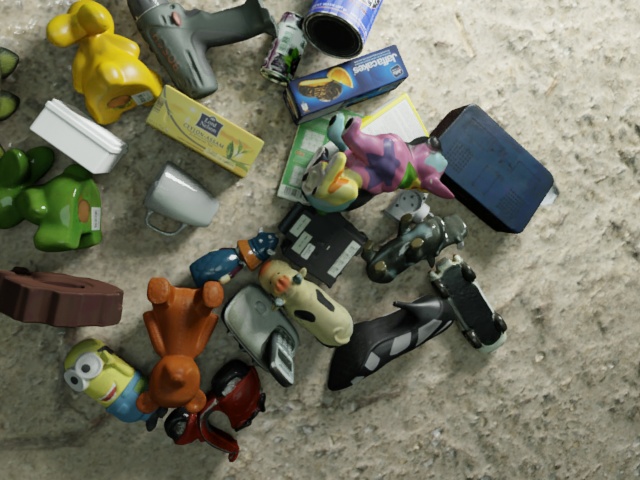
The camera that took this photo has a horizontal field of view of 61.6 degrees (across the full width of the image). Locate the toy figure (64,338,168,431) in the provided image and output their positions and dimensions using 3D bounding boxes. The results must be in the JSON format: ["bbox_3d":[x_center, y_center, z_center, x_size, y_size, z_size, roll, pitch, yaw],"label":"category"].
[{"bbox_3d":[-0.330,0.234,0.870,0.180,0.089,0.082,42,74,-20],"label":"toy figure"}]

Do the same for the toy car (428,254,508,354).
[{"bbox_3d":[0.272,0.118,0.984,0.073,0.056,0.201,-34,99,0],"label":"toy car"}]

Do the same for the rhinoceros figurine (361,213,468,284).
[{"bbox_3d":[0.165,0.015,0.928,0.190,0.073,0.112,-30,138,4],"label":"rhinoceros figurine"}]

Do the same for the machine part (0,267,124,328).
[{"bbox_3d":[-0.384,0.084,0.796,0.179,0.179,0.056,12,90,-12],"label":"machine part"}]

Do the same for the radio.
[{"bbox_3d":[0.293,-0.126,0.955,0.229,0.073,0.131,37,87,-14],"label":"radio"}]

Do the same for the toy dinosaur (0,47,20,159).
[{"bbox_3d":[-0.490,-0.215,0.732,0.105,0.199,0.471,16,93,-11],"label":"toy dinosaur"}]

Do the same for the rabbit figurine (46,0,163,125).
[{"bbox_3d":[-0.332,-0.279,0.794,0.122,0.162,0.173,-22,82,4],"label":"rabbit figurine"}]

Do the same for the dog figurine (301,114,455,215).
[{"bbox_3d":[0.101,-0.098,0.850,0.219,0.108,0.191,26,91,-21],"label":"dog figurine"}]

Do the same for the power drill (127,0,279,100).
[{"bbox_3d":[-0.180,-0.349,0.824,0.207,0.086,0.231,-22,103,1],"label":"power drill"}]

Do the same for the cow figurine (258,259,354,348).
[{"bbox_3d":[-0.024,0.106,0.890,0.195,0.127,0.085,42,84,-14],"label":"cow figurine"}]

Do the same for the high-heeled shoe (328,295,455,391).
[{"bbox_3d":[0.127,0.188,0.957,0.145,0.086,0.248,20,119,-34],"label":"high-heeled shoe"}]

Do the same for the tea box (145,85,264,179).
[{"bbox_3d":[-0.179,-0.165,0.848,0.169,0.098,0.068,28,90,-13],"label":"tea box"}]

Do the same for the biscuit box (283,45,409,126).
[{"bbox_3d":[0.043,-0.256,0.889,0.203,0.059,0.062,-24,92,-14],"label":"biscuit box"}]

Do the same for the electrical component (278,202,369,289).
[{"bbox_3d":[-0.002,-0.003,0.910,0.134,0.058,0.115,39,93,-16],"label":"electrical component"}]

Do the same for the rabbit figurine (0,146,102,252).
[{"bbox_3d":[-0.433,-0.058,0.804,0.170,0.121,0.159,3,102,4],"label":"rabbit figurine"}]

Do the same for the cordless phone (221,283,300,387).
[{"bbox_3d":[-0.095,0.157,0.852,0.089,0.184,0.146,-38,101,0],"label":"cordless phone"}]

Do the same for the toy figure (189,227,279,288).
[{"bbox_3d":[-0.140,0.030,0.894,0.154,0.058,0.064,-23,87,-7],"label":"toy figure"}]

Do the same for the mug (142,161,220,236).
[{"bbox_3d":[-0.223,-0.055,0.861,0.107,0.081,0.109,28,87,-21],"label":"mug"}]

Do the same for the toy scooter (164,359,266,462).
[{"bbox_3d":[-0.157,0.299,0.911,0.184,0.075,0.135,-41,101,-1],"label":"toy scooter"}]

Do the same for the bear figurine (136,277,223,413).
[{"bbox_3d":[-0.223,0.168,0.837,0.120,0.132,0.196,9,68,-15],"label":"bear figurine"}]
